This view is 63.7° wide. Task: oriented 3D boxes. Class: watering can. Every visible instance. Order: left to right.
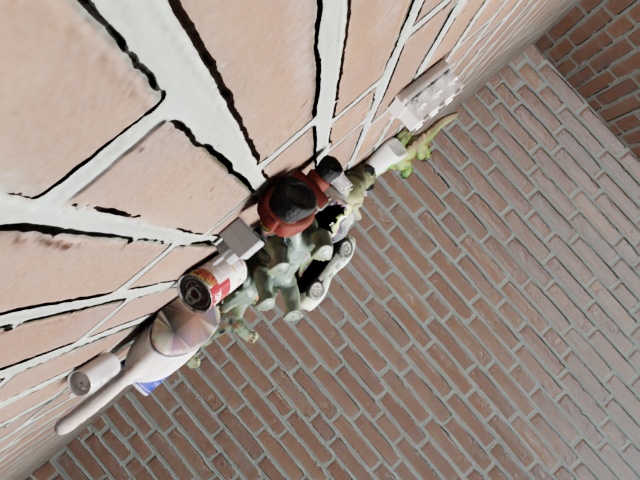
[{"bbox_3d":[-0.321,0.221,0.977,0.220,0.104,0.353,-43,179,38],"label":"watering can"}]

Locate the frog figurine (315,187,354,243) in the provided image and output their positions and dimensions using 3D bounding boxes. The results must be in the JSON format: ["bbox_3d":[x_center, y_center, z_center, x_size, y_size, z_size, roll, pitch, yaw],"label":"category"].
[{"bbox_3d":[0.003,-0.056,1.115,0.137,0.122,0.160,-8,-173,-1],"label":"frog figurine"}]

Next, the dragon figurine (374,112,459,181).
[{"bbox_3d":[0.284,-0.302,1.620,0.409,0.123,0.242,-43,170,3],"label":"dragon figurine"}]
